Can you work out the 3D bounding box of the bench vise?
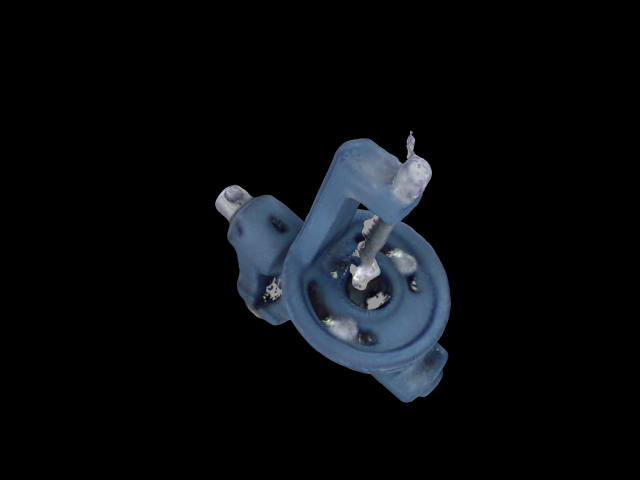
[{"bbox_3d":[-0.001,0.010,0.393,0.207,0.220,0.121,17,53,14],"label":"bench vise"}]
